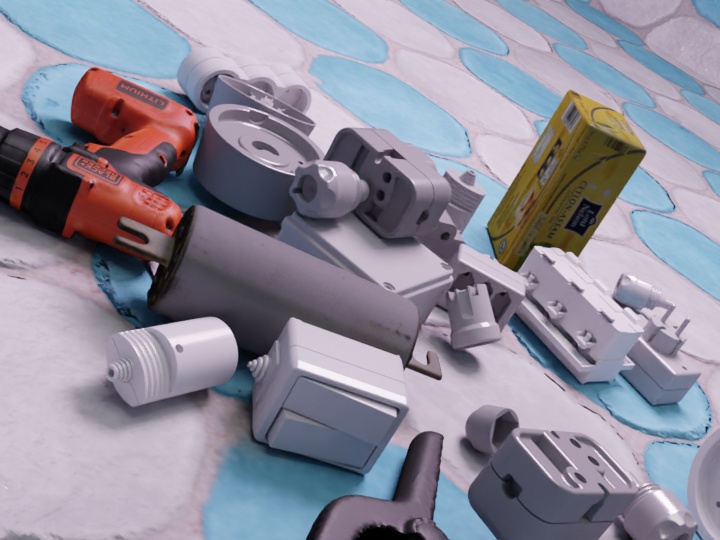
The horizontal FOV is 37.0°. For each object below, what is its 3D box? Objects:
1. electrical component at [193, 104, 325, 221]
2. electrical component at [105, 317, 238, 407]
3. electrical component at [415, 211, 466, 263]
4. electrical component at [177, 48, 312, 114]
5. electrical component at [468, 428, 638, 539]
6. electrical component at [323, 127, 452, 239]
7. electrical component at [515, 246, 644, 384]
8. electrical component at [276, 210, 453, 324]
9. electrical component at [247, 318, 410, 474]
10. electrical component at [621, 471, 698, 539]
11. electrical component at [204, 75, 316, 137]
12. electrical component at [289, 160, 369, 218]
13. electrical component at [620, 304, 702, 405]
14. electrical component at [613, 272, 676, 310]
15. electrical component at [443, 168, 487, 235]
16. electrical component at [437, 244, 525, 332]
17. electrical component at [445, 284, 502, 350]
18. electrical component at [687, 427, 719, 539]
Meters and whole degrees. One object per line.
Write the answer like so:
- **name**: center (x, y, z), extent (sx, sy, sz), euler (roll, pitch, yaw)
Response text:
- **electrical component**: center (-0.087, -0.084, 0.897), extent (0.108, 0.060, 0.108), euler (24, 26, -12)
- **electrical component**: center (-0.116, 0.054, 0.638), extent (0.043, 0.043, 0.081), euler (43, 29, 26)
- **electrical component**: center (0.049, -0.038, 0.959), extent (0.078, 0.058, 0.057), euler (11, 33, -25)
- **electrical component**: center (-0.120, -0.188, 1.062), extent (0.138, 0.052, 0.073), euler (3, 36, -43)
- **electrical component**: center (0.113, 0.135, 0.643), extent (0.095, 0.059, 0.053), euler (13, 28, -46)
- **electrical component**: center (0.023, -0.070, 0.860), extent (0.095, 0.053, 0.059), euler (44, 30, 28)
- **electrical component**: center (0.189, 0.037, 0.959), extent (0.079, 0.063, 0.121), euler (3, 36, -43)
- **electrical component**: center (0.000, 0.000, 0.840), extent (0.109, 0.056, 0.109), euler (40, 28, 20)
- **electrical component**: center (-0.025, 0.079, 0.666), extent (0.096, 0.061, 0.061), euler (21, 27, -18)
- **electrical component**: center (0.204, 0.170, 0.758), extent (0.043, 0.043, 0.062), euler (7, 32, -38)
- **electrical component**: center (-0.093, -0.139, 0.988), extent (0.099, 0.064, 0.099), euler (24, 26, -12)
- **electrical component**: center (-0.019, -0.060, 0.812), extent (0.062, 0.043, 0.043), euler (-3, 40, -49)
- **electrical component**: center (0.271, 0.066, 0.976), extent (0.047, 0.075, 0.083), euler (2, 37, -43)
- **electrical component**: center (0.297, 0.026, 1.116), extent (0.061, 0.035, 0.035), euler (22, 26, 3)
- **electrical component**: center (0.085, -0.058, 1.005), extent (0.043, 0.081, 0.043), euler (24, 26, -12)
- **electrical component**: center (0.105, 0.010, 0.942), extent (0.066, 0.047, 0.076), euler (29, 24, -4)
- **electrical component**: center (0.089, 0.038, 0.862), extent (0.040, 0.040, 0.046), euler (-1, 76, -47)
- **electrical component**: center (0.307, 0.168, 0.801), extent (0.060, 0.108, 0.108), euler (19, 27, -35)
